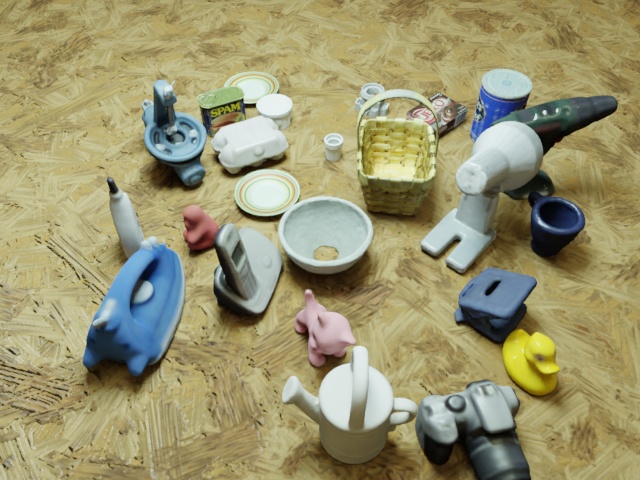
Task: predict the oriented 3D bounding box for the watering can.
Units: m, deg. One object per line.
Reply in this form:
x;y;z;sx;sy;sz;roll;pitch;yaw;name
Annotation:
0.040;0.218;0.764;0.173;0.194;0.100;-12;50;-10;watering can

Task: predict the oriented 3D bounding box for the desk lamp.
0.288;-0.083;1.013;0.117;0.214;0.204;32;56;25;desk lamp

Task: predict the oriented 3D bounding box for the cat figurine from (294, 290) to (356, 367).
0.006;0.133;0.888;0.067;0.118;0.127;-19;52;-16;cat figurine

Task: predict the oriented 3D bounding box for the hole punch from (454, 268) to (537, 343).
0.286;0.096;0.939;0.100;0.091;0.109;33;57;25;hole punch

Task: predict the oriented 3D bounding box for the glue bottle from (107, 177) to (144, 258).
-0.345;-0.046;1.007;0.037;0.173;0.078;-14;50;-12;glue bottle

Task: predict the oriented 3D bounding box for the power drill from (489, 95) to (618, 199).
0.430;-0.180;1.102;0.229;0.208;0.075;-8;49;-6;power drill

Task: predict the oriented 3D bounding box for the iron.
-0.290;0.080;0.919;0.118;0.141;0.258;8;49;7;iron

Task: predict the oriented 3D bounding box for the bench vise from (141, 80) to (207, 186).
-0.316;-0.233;1.139;0.206;0.220;0.122;29;55;23;bench vise

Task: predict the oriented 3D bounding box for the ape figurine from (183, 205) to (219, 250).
-0.225;-0.028;1.046;0.076;0.092;0.078;7;49;7;ape figurine

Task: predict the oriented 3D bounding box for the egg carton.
-0.148;-0.201;1.211;0.150;0.069;0.107;-22;52;-18;egg carton

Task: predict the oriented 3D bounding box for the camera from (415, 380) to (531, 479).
0.218;0.272;0.779;0.143;0.101;0.136;-9;50;-8;camera

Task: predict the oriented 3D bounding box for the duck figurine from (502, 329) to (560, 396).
0.328;0.174;0.875;0.077;0.086;0.104;-13;50;-11;duck figurine

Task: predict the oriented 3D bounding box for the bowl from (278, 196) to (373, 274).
0.009;0.004;1.030;0.167;0.075;0.167;0;49;0;bowl

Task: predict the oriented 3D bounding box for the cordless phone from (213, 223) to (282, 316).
-0.123;0.022;0.940;0.094;0.185;0.147;9;50;8;cordless phone

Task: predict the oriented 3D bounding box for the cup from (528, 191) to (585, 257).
0.411;-0.025;1.042;0.092;0.095;0.117;-22;52;-18;cup
